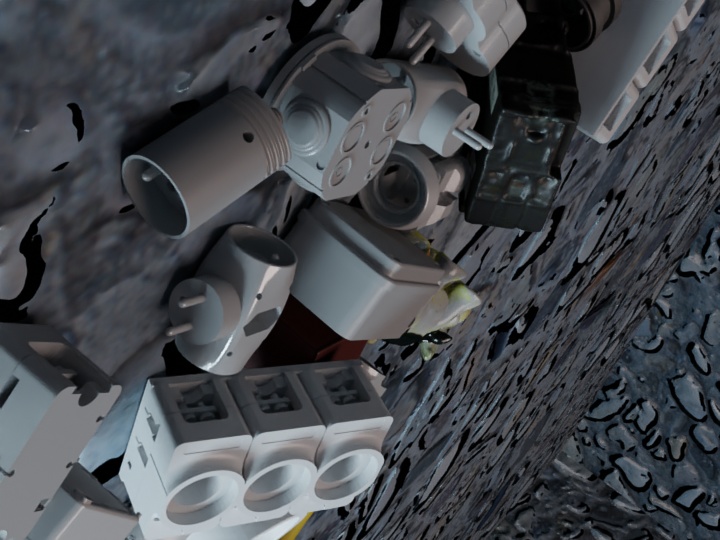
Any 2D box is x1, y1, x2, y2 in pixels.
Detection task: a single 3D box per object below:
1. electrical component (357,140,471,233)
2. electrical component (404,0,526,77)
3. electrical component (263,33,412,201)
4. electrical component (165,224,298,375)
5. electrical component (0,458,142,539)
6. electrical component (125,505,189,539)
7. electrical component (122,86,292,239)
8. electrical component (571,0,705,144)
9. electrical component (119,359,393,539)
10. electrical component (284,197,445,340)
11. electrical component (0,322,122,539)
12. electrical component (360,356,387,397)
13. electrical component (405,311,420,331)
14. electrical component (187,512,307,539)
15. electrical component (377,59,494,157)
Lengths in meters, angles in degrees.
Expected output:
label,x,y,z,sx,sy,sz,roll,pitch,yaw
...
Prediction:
label,x,y,z,sx,sy,sz,roll,pitch,yaw
electrical component,0.034,-0.059,0.713,0.057,0.058,0.078,-28,149,-58
electrical component,0.050,-0.147,0.601,0.073,0.052,0.138,-51,161,-8
electrical component,-0.015,-0.079,0.568,0.080,0.051,0.080,-46,160,-22
electrical component,-0.080,0.020,0.600,0.079,0.043,0.077,-17,140,-60
electrical component,-0.168,0.127,0.551,0.061,0.062,0.096,-51,162,-9
electrical component,-0.143,0.178,0.731,0.081,0.043,0.043,-46,160,-21
electrical component,-0.066,-0.054,0.503,0.081,0.043,0.043,-40,158,-35
electrical component,0.187,-0.182,0.808,0.150,0.089,0.062,-57,161,10
electrical component,-0.064,0.115,0.683,0.150,0.061,0.089,-2,132,-32
electrical component,0.000,0.000,0.704,0.057,0.078,0.113,-54,162,10
electrical component,-0.160,0.071,0.478,0.089,0.056,0.050,-56,161,7
electrical component,-0.017,0.092,0.870,0.055,0.050,0.089,-53,161,-1
electrical component,0.013,0.020,0.788,0.044,0.065,0.044,-46,160,-22
electrical component,-0.101,0.186,0.808,0.108,0.060,0.108,-32,165,-10
electrical component,0.044,-0.093,0.640,0.077,0.079,0.043,-15,138,-62
